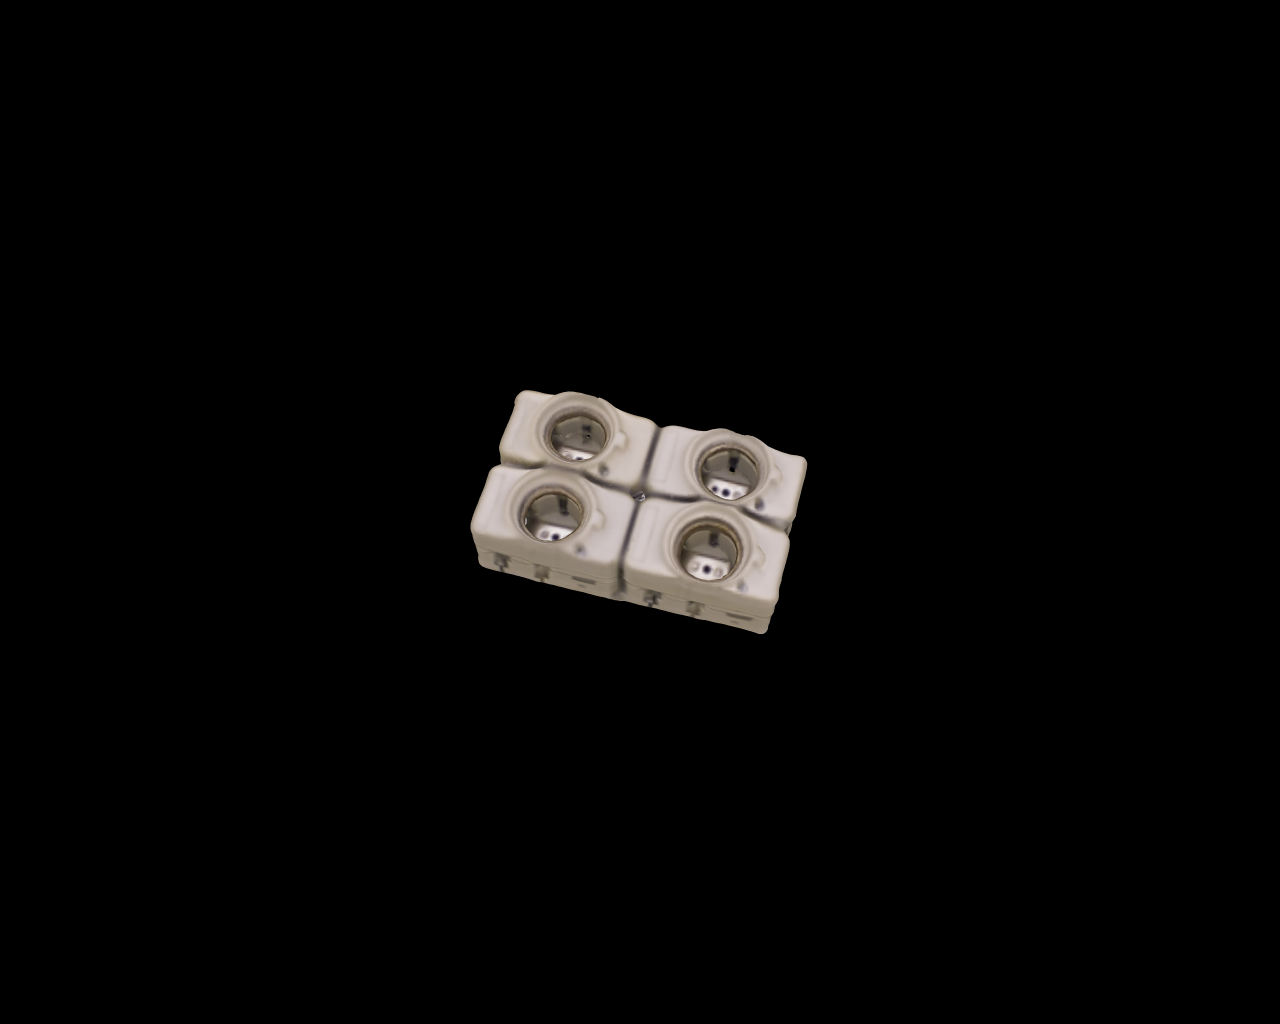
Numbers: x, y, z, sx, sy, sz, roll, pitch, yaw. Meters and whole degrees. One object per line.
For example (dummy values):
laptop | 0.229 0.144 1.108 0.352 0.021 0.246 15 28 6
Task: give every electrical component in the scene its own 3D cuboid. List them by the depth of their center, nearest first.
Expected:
electrical component | 0.001 -0.003 0.650 0.186 0.105 0.060 14 -26 7
